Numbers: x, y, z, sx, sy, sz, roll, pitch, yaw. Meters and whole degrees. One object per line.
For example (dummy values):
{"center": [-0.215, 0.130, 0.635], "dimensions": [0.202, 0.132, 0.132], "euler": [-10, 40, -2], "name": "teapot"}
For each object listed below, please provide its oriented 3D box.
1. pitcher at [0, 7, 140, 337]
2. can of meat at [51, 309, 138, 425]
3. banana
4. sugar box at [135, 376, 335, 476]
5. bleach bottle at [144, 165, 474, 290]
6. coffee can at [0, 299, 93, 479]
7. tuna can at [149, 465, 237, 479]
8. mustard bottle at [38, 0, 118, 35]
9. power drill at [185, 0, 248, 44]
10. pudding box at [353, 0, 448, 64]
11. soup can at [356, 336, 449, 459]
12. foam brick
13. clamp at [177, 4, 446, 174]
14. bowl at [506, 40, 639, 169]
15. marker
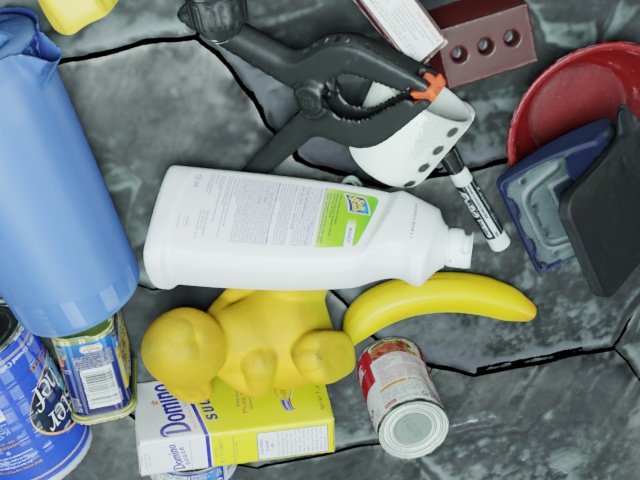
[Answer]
{"center": [-0.241, -0.045, 0.828], "dimensions": [0.144, 0.149, 0.243], "euler": [-31, 125, -17], "name": "pitcher"}
{"center": [-0.194, 0.094, 0.919], "dimensions": [0.057, 0.102, 0.084], "euler": [-11, 117, -5], "name": "can of meat"}
{"center": [0.104, 0.061, 0.991], "dimensions": [0.197, 0.037, 0.069], "euler": [-11, 124, -5], "name": "banana"}
{"center": [-0.080, 0.162, 0.980], "dimensions": [0.176, 0.093, 0.048], "euler": [-4, 119, -8], "name": "sugar box"}
{"center": [-0.006, 0.001, 0.849], "dimensions": [0.251, 0.102, 0.068], "euler": [7, 151, 9], "name": "bleach bottle"}
{"center": [-0.273, 0.137, 0.926], "dimensions": [0.103, 0.103, 0.140], "euler": [-20, 120, 1], "name": "coffee can"}
{"center": [-0.120, 0.200, 0.998], "dimensions": [0.086, 0.086, 0.034], "euler": [-5, 121, -7], "name": "tuna can"}
{"center": [-0.209, -0.241, 0.735], "dimensions": [0.058, 0.096, 0.191], "euler": [-27, 119, 7], "name": "mustard bottle"}
{"center": [-0.026, -0.241, 0.704], "dimensions": [0.187, 0.057, 0.184], "euler": [-31, 130, -32], "name": "power drill"}
{"center": [0.041, -0.191, 0.810], "dimensions": [0.039, 0.090, 0.113], "euler": [-40, 119, 10], "name": "pudding box"}
{"center": [0.076, 0.146, 0.993], "dimensions": [0.068, 0.102, 0.068], "euler": [-4, 119, -8], "name": "soup can"}
{"center": [0.127, -0.164, 0.863], "dimensions": [0.078, 0.051, 0.053], "euler": [-18, 120, 0], "name": "foam brick"}
{"center": [-0.004, -0.106, 0.832], "dimensions": [0.210, 0.036, 0.164], "euler": [8, 128, 24], "name": "clamp"}
{"center": [0.230, -0.100, 0.913], "dimensions": [0.162, 0.055, 0.162], "euler": [-4, 119, -8], "name": "bowl"}
{"center": [0.136, -0.039, 0.951], "dimensions": [0.020, 0.020, 0.121], "euler": [-31, 119, 7], "name": "marker"}
